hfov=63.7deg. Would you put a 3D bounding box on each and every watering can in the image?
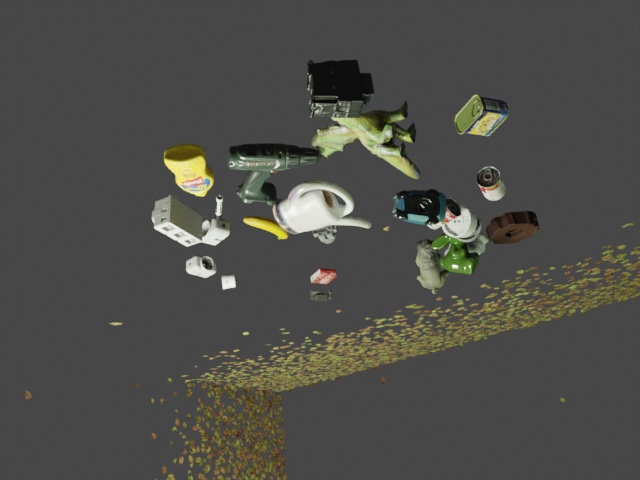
[{"bbox_3d":[0.005,-0.077,1.522,0.223,0.106,0.343,-18,151,22],"label":"watering can"}]

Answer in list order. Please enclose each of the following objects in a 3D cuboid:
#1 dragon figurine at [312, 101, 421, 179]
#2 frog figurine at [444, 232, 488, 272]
[{"bbox_3d":[0.102,-0.245,1.261,0.243,0.124,0.403,2,155,21],"label":"dragon figurine"},{"bbox_3d":[0.541,0.030,1.910,0.137,0.125,0.157,12,112,-18],"label":"frog figurine"}]
